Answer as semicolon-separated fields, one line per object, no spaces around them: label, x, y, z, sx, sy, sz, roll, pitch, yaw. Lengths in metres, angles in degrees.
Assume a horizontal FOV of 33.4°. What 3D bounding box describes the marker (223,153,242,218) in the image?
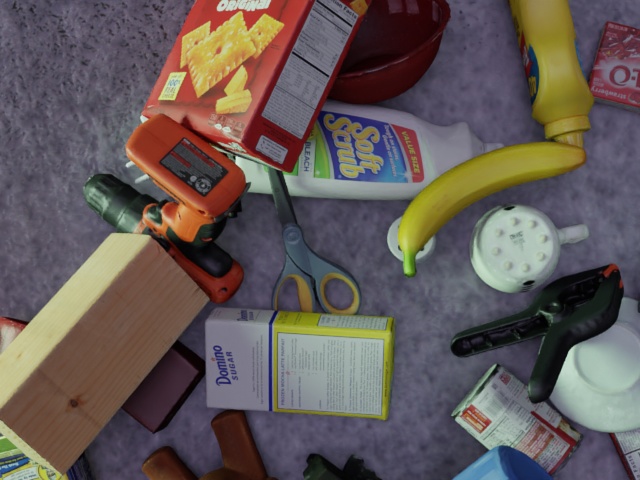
marker;-0.088;-0.082;1.053;0.020;0.020;0.121;-3;86;7

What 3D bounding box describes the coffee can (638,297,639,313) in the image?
coffee can;0.370;0.047;0.948;0.140;0.102;0.103;24;90;7

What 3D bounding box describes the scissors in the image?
scissors;-0.007;0.001;1.008;0.096;0.016;0.202;0;109;-4

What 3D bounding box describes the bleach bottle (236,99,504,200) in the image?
bleach bottle;0.049;-0.089;1.016;0.251;0.068;0.102;2;87;5

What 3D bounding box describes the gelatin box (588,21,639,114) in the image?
gelatin box;0.302;-0.158;1.003;0.089;0.030;0.073;16;89;8

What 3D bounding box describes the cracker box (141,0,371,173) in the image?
cracker box;-0.052;-0.181;0.944;0.164;0.072;0.213;22;86;48

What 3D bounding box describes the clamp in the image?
clamp;0.215;0.081;0.962;0.171;0.120;0.039;-31;128;-10

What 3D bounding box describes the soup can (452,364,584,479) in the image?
soup can;0.181;0.171;0.983;0.102;0.068;0.068;41;92;8

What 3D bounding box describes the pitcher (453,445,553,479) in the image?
pitcher;0.114;0.298;0.934;0.243;0.149;0.145;-45;76;16

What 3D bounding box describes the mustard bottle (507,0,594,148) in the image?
mustard bottle;0.212;-0.170;0.982;0.058;0.096;0.191;-13;86;5

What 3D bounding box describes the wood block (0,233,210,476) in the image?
wood block;-0.210;0.098;0.972;0.206;0.090;0.090;-51;118;-22

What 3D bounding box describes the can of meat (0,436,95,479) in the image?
can of meat;-0.272;0.229;1.030;0.102;0.057;0.084;-15;102;6

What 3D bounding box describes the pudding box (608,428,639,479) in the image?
pudding box;0.329;0.182;0.979;0.113;0.039;0.090;-23;84;8

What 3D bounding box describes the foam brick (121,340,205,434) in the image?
foam brick;-0.151;0.139;1.034;0.051;0.053;0.078;37;93;7

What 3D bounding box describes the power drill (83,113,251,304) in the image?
power drill;-0.141;-0.035;0.980;0.184;0.188;0.057;34;63;6

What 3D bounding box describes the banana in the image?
banana;0.142;-0.042;0.961;0.198;0.037;0.070;-34;67;-3

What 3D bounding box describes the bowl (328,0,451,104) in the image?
bowl;0.047;-0.174;0.997;0.162;0.162;0.055;-15;127;6

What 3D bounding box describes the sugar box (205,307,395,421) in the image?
sugar box;-0.019;0.116;1.011;0.176;0.048;0.093;4;107;9

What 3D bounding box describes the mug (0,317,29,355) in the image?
mug;-0.292;0.120;1.026;0.117;0.093;0.081;21;83;-35
